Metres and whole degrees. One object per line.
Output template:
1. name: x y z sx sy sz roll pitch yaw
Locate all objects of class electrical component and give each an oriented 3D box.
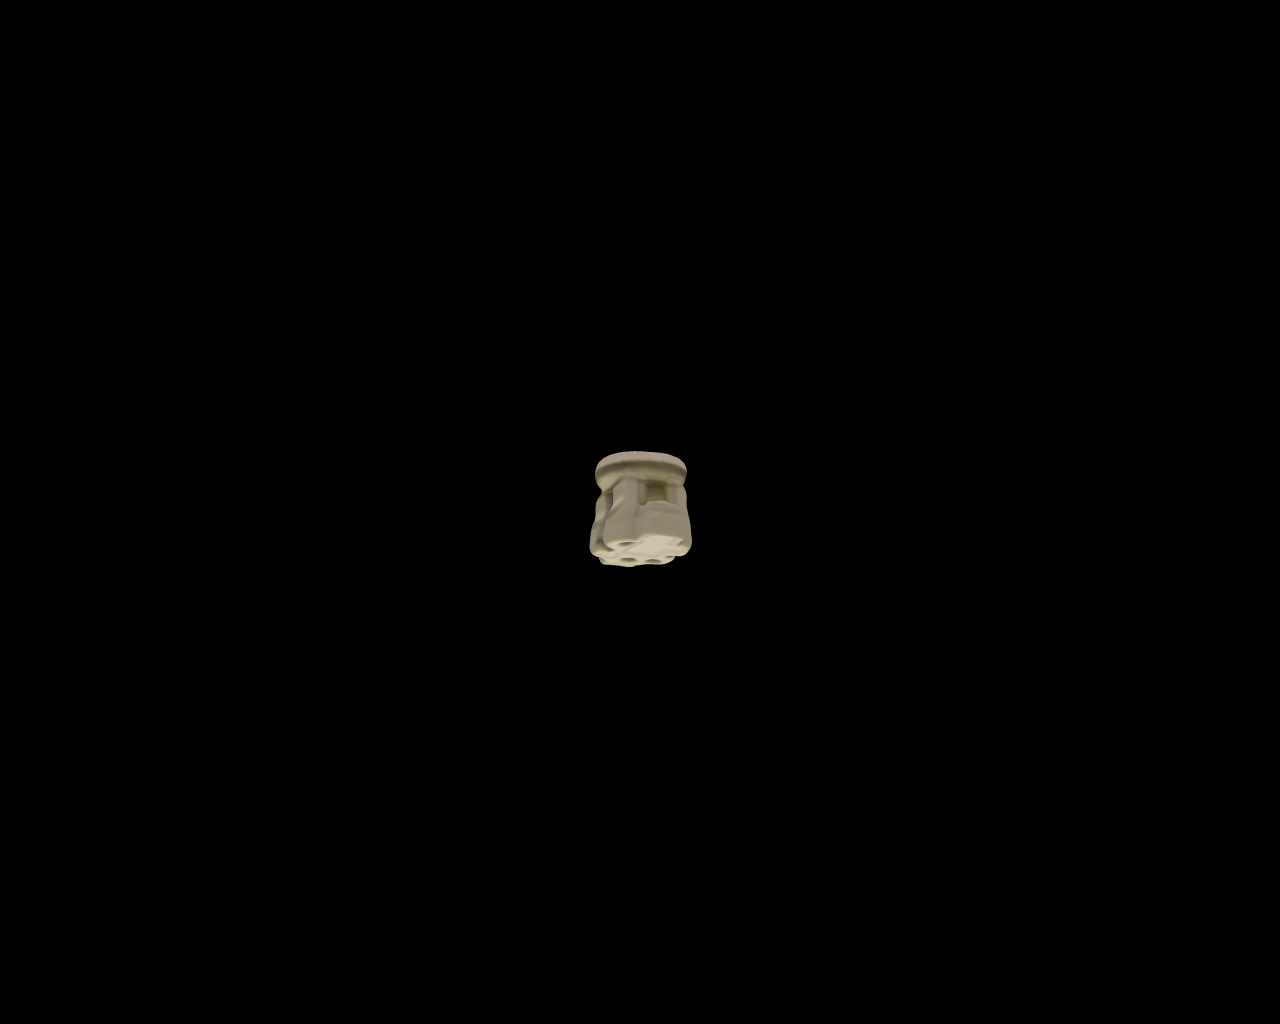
1. electrical component: 0.001 -0.003 0.650 0.058 0.057 0.078 8 -20 -22
